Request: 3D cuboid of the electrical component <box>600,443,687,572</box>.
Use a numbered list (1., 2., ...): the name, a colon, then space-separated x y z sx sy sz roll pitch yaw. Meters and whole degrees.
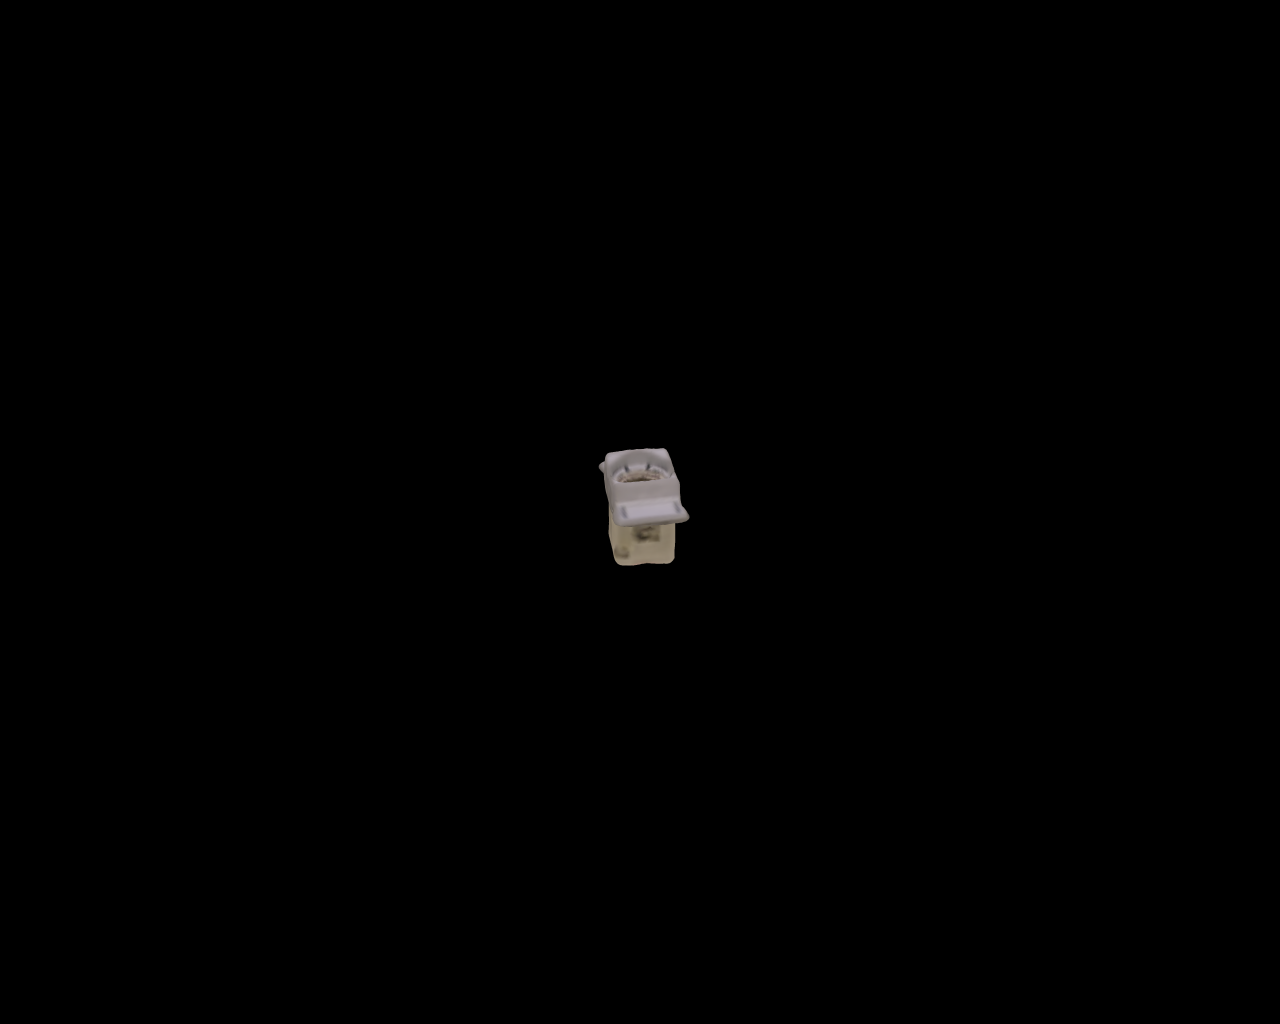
1. electrical component: 0.001 -0.003 0.650 0.042 0.063 0.081 -4 30 -6
